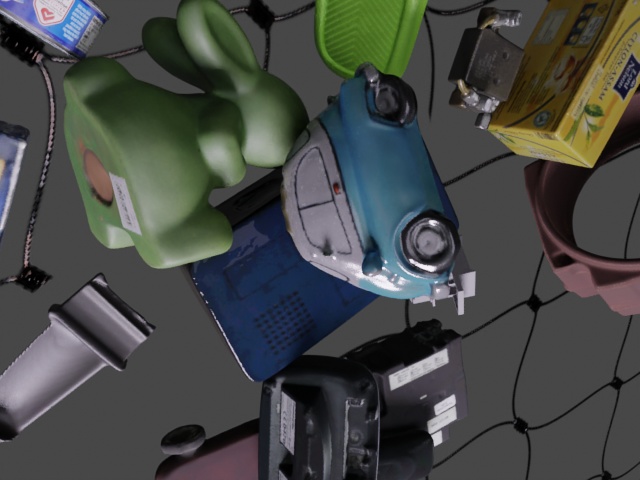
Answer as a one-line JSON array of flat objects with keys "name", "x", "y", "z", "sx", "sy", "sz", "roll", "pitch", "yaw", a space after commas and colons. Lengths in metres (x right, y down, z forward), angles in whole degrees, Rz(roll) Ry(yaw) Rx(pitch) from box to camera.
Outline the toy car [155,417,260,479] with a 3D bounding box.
[{"name": "toy car", "x": -0.051, "y": 0.192, "z": 0.503, "sx": 0.202, "sy": 0.053, "sz": 0.089, "roll": -17, "pitch": 96, "yaw": -22}]

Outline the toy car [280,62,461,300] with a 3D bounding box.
[{"name": "toy car", "x": 0.024, "y": -0.028, "z": 0.363, "sx": 0.103, "sy": 0.109, "sz": 0.161, "roll": -18, "pitch": 97, "yaw": -2}]

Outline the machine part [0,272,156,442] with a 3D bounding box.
[{"name": "machine part", "x": -0.198, "y": 0.094, "z": 0.405, "sx": 0.139, "sy": 0.039, "sz": 0.084, "roll": -41, "pitch": 125, "yaw": -12}]

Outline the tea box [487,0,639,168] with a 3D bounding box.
[{"name": "tea box", "x": 0.247, "y": -0.163, "z": 0.517, "sx": 0.068, "sy": 0.098, "sz": 0.169, "roll": 26, "pitch": 95, "yaw": -31}]

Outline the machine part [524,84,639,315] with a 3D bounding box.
[{"name": "machine part", "x": 0.311, "y": -0.045, "z": 0.508, "sx": 0.087, "sy": 0.201, "sz": 0.201, "roll": 31, "pitch": 46, "yaw": -38}]

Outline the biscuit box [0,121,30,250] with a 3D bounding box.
[{"name": "biscuit box", "x": -0.242, "y": 0.019, "z": 0.342, "sx": 0.059, "sy": 0.063, "sz": 0.202, "roll": 14, "pitch": 98, "yaw": -29}]

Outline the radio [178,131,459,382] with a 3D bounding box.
[{"name": "radio", "x": -0.001, "y": -0.001, "z": 0.457, "sx": 0.229, "sy": 0.073, "sz": 0.131, "roll": -35, "pitch": 118, "yaw": -15}]

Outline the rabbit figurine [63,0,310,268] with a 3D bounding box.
[{"name": "rabbit figurine", "x": -0.085, "y": -0.081, "z": 0.383, "sx": 0.170, "sy": 0.121, "sz": 0.159, "roll": -28, "pitch": 111, "yaw": -37}]

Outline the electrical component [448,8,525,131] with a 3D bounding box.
[{"name": "electrical component", "x": 0.156, "y": -0.161, "z": 0.501, "sx": 0.078, "sy": 0.045, "sz": 0.102, "roll": 20, "pitch": 97, "yaw": -30}]

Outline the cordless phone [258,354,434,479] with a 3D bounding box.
[{"name": "cordless phone", "x": 0.039, "y": 0.173, "z": 0.480, "sx": 0.184, "sy": 0.089, "sz": 0.146, "roll": 1, "pitch": 93, "yaw": -33}]

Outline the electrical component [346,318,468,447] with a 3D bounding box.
[{"name": "electrical component", "x": 0.094, "y": 0.163, "z": 0.567, "sx": 0.115, "sy": 0.058, "sz": 0.134, "roll": -17, "pitch": 114, "yaw": -20}]
